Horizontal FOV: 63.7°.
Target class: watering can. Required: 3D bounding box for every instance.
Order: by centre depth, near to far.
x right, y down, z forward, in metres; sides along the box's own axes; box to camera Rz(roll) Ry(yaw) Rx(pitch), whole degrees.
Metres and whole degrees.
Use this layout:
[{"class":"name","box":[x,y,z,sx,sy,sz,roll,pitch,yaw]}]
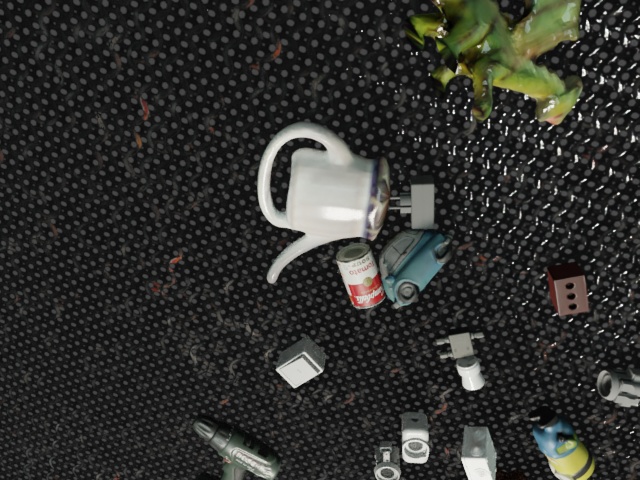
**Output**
[{"class":"watering can","box":[0.003,-0.045,0.897,0.224,0.106,0.339,8,129,3]}]

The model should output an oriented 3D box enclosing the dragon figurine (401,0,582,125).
[{"class":"dragon figurine","box":[0.261,-0.332,0.750,0.243,0.124,0.405,-31,109,1]}]
